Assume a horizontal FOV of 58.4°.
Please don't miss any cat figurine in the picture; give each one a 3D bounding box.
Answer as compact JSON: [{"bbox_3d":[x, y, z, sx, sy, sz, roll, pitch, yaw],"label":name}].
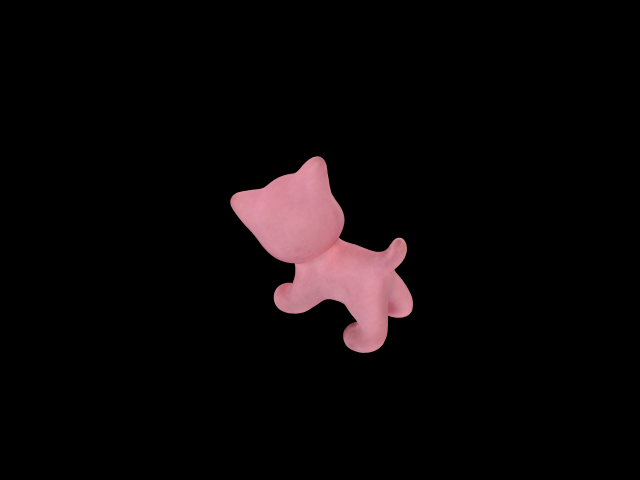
[{"bbox_3d":[0.004,0.001,0.400,0.127,0.118,0.067,22,45,24],"label":"cat figurine"}]
